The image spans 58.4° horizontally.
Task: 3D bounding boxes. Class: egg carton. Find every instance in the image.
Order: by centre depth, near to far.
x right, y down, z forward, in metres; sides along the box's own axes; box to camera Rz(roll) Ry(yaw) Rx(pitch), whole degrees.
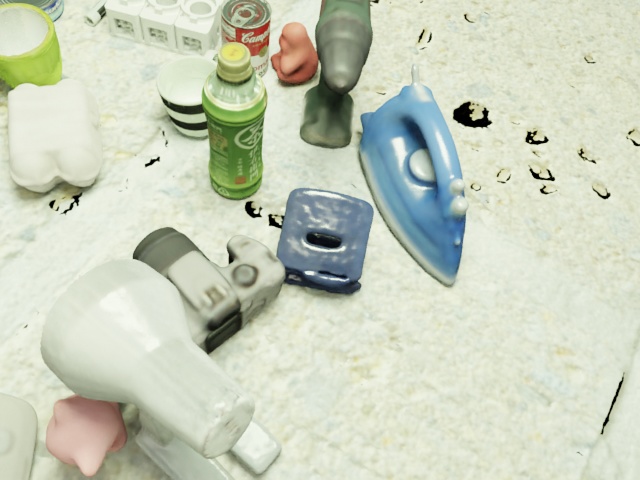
[{"bbox_3d":[-0.326,-0.131,0.709,0.107,0.069,0.150,-11,65,-14],"label":"egg carton"}]

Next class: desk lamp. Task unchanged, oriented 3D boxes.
[{"bbox_3d":[-0.129,0.136,0.515,0.203,0.213,0.118,38,64,12],"label":"desk lamp"}]

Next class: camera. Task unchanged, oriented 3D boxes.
[{"bbox_3d":[-0.130,0.037,0.632,0.143,0.101,0.136,-39,74,-24],"label":"camera"}]

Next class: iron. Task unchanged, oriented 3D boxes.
[{"bbox_3d":[0.138,-0.085,0.712,0.119,0.141,0.258,-12,65,-14],"label":"iron"}]

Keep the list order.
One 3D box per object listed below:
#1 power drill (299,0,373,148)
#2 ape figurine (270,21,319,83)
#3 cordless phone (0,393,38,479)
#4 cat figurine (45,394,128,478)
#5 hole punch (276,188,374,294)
[{"bbox_3d":[0.022,-0.217,0.726,0.075,0.208,0.229,7,62,-4],"label":"power drill"},{"bbox_3d":[-0.037,-0.271,0.812,0.076,0.092,0.078,20,61,3],"label":"ape figurine"},{"bbox_3d":[-0.316,0.190,0.476,0.094,0.185,0.147,1,62,-7],"label":"cordless phone"},{"bbox_3d":[-0.218,0.158,0.545,0.067,0.118,0.128,7,62,-4],"label":"cat figurine"},{"bbox_3d":[0.006,0.002,0.675,0.108,0.091,0.101,11,61,-2],"label":"hole punch"}]
